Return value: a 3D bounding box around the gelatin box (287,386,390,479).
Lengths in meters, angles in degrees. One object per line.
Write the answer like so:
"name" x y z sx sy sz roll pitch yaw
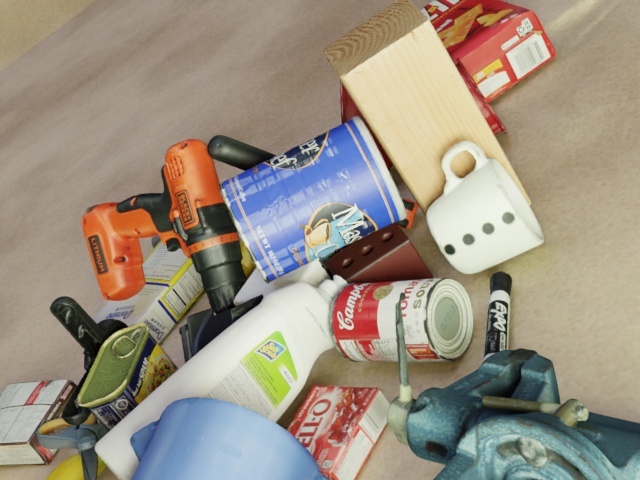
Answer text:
"gelatin box" 0.007 0.157 0.848 0.073 0.030 0.089 -6 38 44

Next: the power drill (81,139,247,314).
"power drill" -0.157 0.007 1.097 0.188 0.184 0.057 -19 -6 39

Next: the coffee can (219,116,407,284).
"coffee can" -0.006 -0.036 0.964 0.140 0.103 0.103 -26 27 1

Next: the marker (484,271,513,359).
"marker" 0.143 0.066 0.855 0.020 0.020 0.121 -20 30 25

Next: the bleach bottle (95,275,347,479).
"bleach bottle" -0.064 0.127 0.905 0.250 0.102 0.068 -41 29 -17

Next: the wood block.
"wood block" 0.098 -0.103 0.973 0.091 0.206 0.090 -32 27 5

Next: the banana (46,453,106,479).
"banana" -0.237 0.255 0.953 0.070 0.037 0.197 -21 30 26

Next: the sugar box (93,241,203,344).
"sugar box" -0.172 0.046 1.211 0.094 0.048 0.176 1 47 48

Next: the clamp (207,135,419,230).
"clamp" -0.002 -0.055 1.092 0.164 0.210 0.036 29 -101 -83

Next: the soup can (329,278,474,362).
"soup can" 0.067 0.067 0.886 0.102 0.068 0.068 -6 38 41

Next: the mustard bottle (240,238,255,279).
"mustard bottle" -0.069 -0.002 1.158 0.096 0.058 0.191 -11 35 29

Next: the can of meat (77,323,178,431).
"can of meat" -0.172 0.144 1.009 0.058 0.084 0.102 -21 30 24

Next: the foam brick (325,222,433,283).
"foam brick" 0.055 0.027 0.981 0.078 0.051 0.053 -34 27 2

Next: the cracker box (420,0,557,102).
"cracker box" 0.148 -0.215 1.246 0.164 0.072 0.214 -35 26 -3

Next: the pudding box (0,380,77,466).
"pudding box" -0.311 0.194 1.132 0.114 0.039 0.090 -11 37 37

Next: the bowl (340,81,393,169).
"bowl" 0.056 -0.132 1.153 0.055 0.162 0.162 -3 33 6

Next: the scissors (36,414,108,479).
"scissors" -0.235 0.196 1.002 0.096 0.016 0.201 -15 13 4

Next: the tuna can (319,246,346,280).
"tuna can" -0.007 0.001 1.054 0.033 0.086 0.086 -43 28 -13

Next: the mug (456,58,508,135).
"mug" 0.128 -0.137 1.104 0.081 0.117 0.093 -34 -4 12

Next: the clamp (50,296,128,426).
"clamp" -0.218 0.127 1.062 0.039 0.171 0.120 -4 76 17

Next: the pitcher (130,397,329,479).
"pitcher" -0.089 0.242 0.731 0.149 0.145 0.242 -25 30 44
